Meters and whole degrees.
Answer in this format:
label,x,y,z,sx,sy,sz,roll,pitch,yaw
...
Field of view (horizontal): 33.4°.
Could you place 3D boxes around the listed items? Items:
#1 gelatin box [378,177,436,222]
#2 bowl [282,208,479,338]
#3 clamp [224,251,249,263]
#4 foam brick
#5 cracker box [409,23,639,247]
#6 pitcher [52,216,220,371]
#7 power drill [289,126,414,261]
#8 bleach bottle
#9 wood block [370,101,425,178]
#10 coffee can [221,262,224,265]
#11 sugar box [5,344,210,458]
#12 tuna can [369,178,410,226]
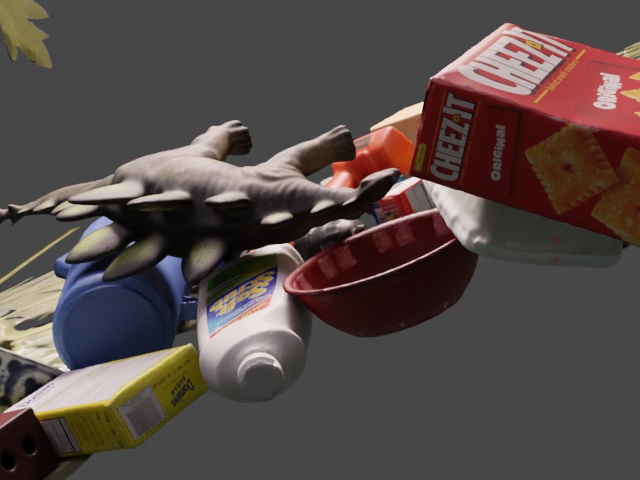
label,x,y,z,sx,sy,sz,roll,pitch,yaw
gelatin box,0.098,-0.022,0.919,0.030,0.073,0.089,-13,15,48
bowl,0.056,0.029,0.801,0.162,0.055,0.162,-21,11,4
clamp,-0.065,0.003,1.219,0.164,0.036,0.210,-39,8,-31
foam brick,-0.247,0.168,0.798,0.051,0.053,0.078,-16,14,37
cracker box,0.184,-0.063,0.648,0.214,0.072,0.164,20,28,18
pitcher,-0.181,0.056,1.051,0.149,0.145,0.243,-39,13,4
power drill,0.022,-0.033,1.065,0.185,0.057,0.187,-17,28,54
bleach bottle,-0.045,0.068,0.831,0.102,0.068,0.251,-23,13,-2
wood block,0.176,-0.128,1.232,0.207,0.091,0.090,-15,13,41
coffee can,-0.180,-0.021,1.354,0.103,0.140,0.103,-23,10,4
sugar box,-0.177,0.132,0.846,0.177,0.048,0.093,-19,11,43
tuna can,0.096,-0.041,1.134,0.086,0.034,0.086,-23,11,4
